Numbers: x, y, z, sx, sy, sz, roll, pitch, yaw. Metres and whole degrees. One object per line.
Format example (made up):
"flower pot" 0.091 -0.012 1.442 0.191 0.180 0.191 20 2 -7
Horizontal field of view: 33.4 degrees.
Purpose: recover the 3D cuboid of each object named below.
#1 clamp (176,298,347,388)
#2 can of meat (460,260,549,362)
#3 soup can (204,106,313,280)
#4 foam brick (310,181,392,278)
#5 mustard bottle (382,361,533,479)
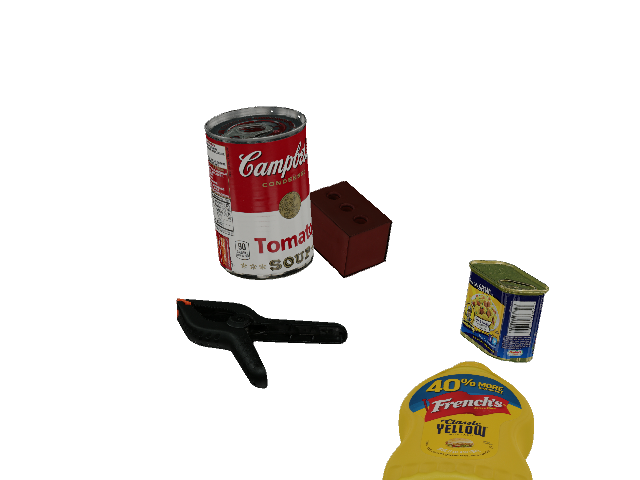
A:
"clamp" -0.095 0.112 1.256 0.210 0.036 0.164 14 22 27
"can of meat" 0.198 0.077 1.162 0.057 0.084 0.102 2 16 -22
"soup can" -0.041 -0.032 0.727 0.068 0.102 0.068 -3 24 1
"foam brick" 0.023 -0.012 1.020 0.052 0.051 0.078 -21 45 -29
"mustard bottle" 0.102 0.137 0.753 0.096 0.058 0.191 0 21 12
